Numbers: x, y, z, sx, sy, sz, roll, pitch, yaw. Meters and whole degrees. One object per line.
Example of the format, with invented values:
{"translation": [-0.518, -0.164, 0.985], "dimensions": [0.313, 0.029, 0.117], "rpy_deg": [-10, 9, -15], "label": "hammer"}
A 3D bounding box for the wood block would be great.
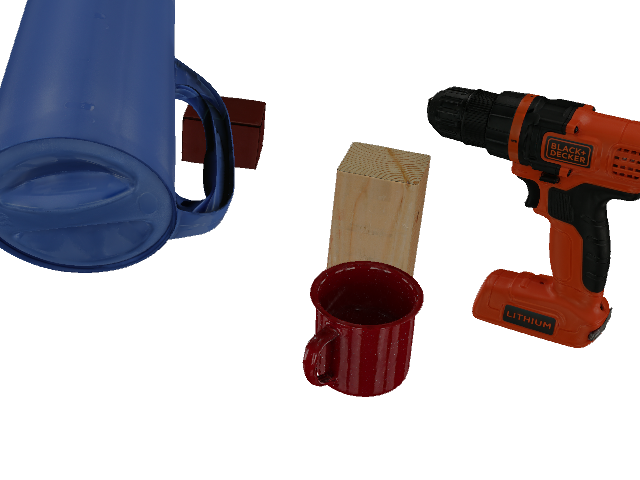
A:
{"translation": [0.060, 0.008, 1.185], "dimensions": [0.090, 0.206, 0.090], "rpy_deg": [11, 27, 10], "label": "wood block"}

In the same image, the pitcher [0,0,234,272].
{"translation": [-0.153, -0.105, 0.762], "dimensions": [0.145, 0.243, 0.149], "rpy_deg": [-18, -42, 19], "label": "pitcher"}

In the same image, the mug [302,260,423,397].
{"translation": [0.029, 0.081, 0.886], "dimensions": [0.093, 0.081, 0.117], "rpy_deg": [26, 41, 31], "label": "mug"}

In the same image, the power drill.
{"translation": [0.162, -0.020, 0.817], "dimensions": [0.185, 0.188, 0.057], "rpy_deg": [17, 34, 26], "label": "power drill"}

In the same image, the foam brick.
{"translation": [-0.096, -0.109, 1.066], "dimensions": [0.078, 0.051, 0.053], "rpy_deg": [7, 34, 2], "label": "foam brick"}
